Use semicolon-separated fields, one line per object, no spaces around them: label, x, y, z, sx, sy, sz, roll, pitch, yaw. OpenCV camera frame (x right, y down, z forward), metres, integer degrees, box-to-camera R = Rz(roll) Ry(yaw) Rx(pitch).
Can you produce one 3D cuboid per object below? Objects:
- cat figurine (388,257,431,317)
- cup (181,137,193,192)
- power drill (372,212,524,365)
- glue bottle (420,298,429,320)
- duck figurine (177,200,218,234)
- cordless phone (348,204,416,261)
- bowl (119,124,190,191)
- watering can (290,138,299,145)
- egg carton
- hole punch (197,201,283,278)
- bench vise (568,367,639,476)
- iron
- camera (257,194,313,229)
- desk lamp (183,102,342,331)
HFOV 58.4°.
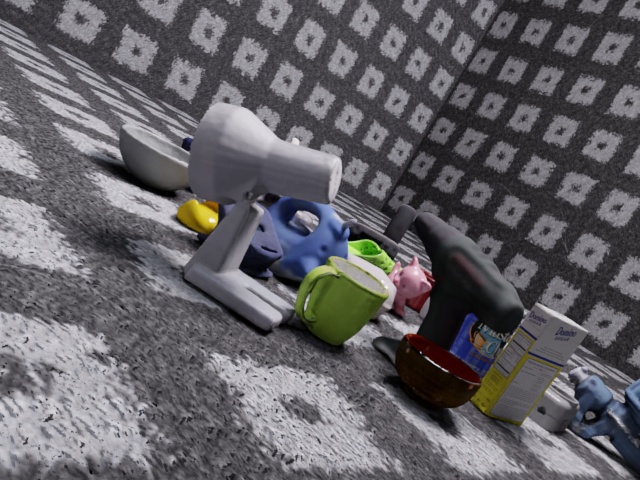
cat figurine;0.164;0.084;1.131;0.067;0.117;0.127;27;9;-19
cup;-0.246;-0.146;1.159;0.091;0.095;0.118;32;9;12
power drill;0.169;0.089;0.824;0.076;0.208;0.228;22;12;-42
glue bottle;0.286;0.108;1.216;0.078;0.173;0.037;28;9;-11
duck figurine;-0.175;-0.058;0.925;0.077;0.086;0.105;34;9;22
cordless phone;0.161;-0.028;1.532;0.148;0.185;0.094;29;9;-6
bowl;-0.289;-0.135;1.024;0.167;0.074;0.167;29;9;-5
watering can;-0.092;-0.141;1.308;0.173;0.194;0.100;25;10;-30
egg carton;0.074;0.080;1.020;0.107;0.069;0.150;28;9;-15
hole punch;-0.107;-0.007;0.846;0.109;0.091;0.100;21;13;-46
bench vise;0.547;0.274;0.984;0.207;0.219;0.121;31;9;4
iron;-0.037;-0.020;0.981;0.119;0.141;0.257;22;12;-42
camera;-0.086;-0.059;1.178;0.143;0.101;0.136;29;9;-9
desk lamp;-0.080;-0.035;0.695;0.203;0.213;0.118;32;9;10
